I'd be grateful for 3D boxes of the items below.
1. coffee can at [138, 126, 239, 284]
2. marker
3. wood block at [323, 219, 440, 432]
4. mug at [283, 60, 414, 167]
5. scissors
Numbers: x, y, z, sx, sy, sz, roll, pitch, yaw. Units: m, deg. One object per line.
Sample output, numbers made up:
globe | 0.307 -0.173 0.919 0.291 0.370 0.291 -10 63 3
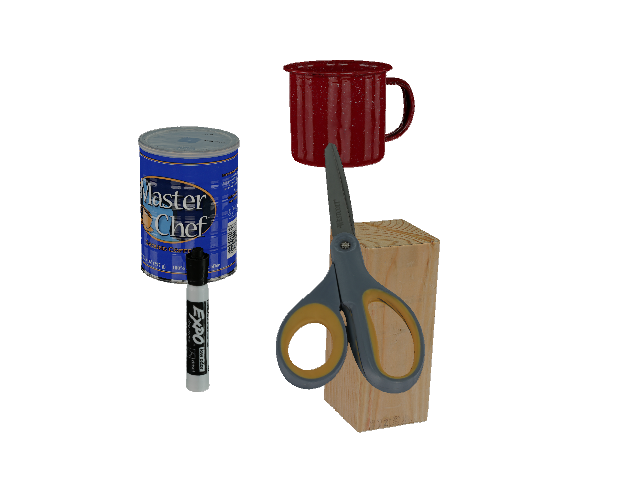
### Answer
coffee can | -0.136 -0.038 1.108 0.103 0.140 0.103 2 20 -1
marker | -0.098 0.063 0.848 0.020 0.121 0.020 2 21 -1
wood block | 0.064 0.090 1.155 0.090 0.206 0.091 -5 18 -23
mug | 0.026 -0.110 0.919 0.117 0.081 0.093 -7 17 -21
scissors | 0.000 0.017 0.669 0.096 0.202 0.016 -17 -39 -11
